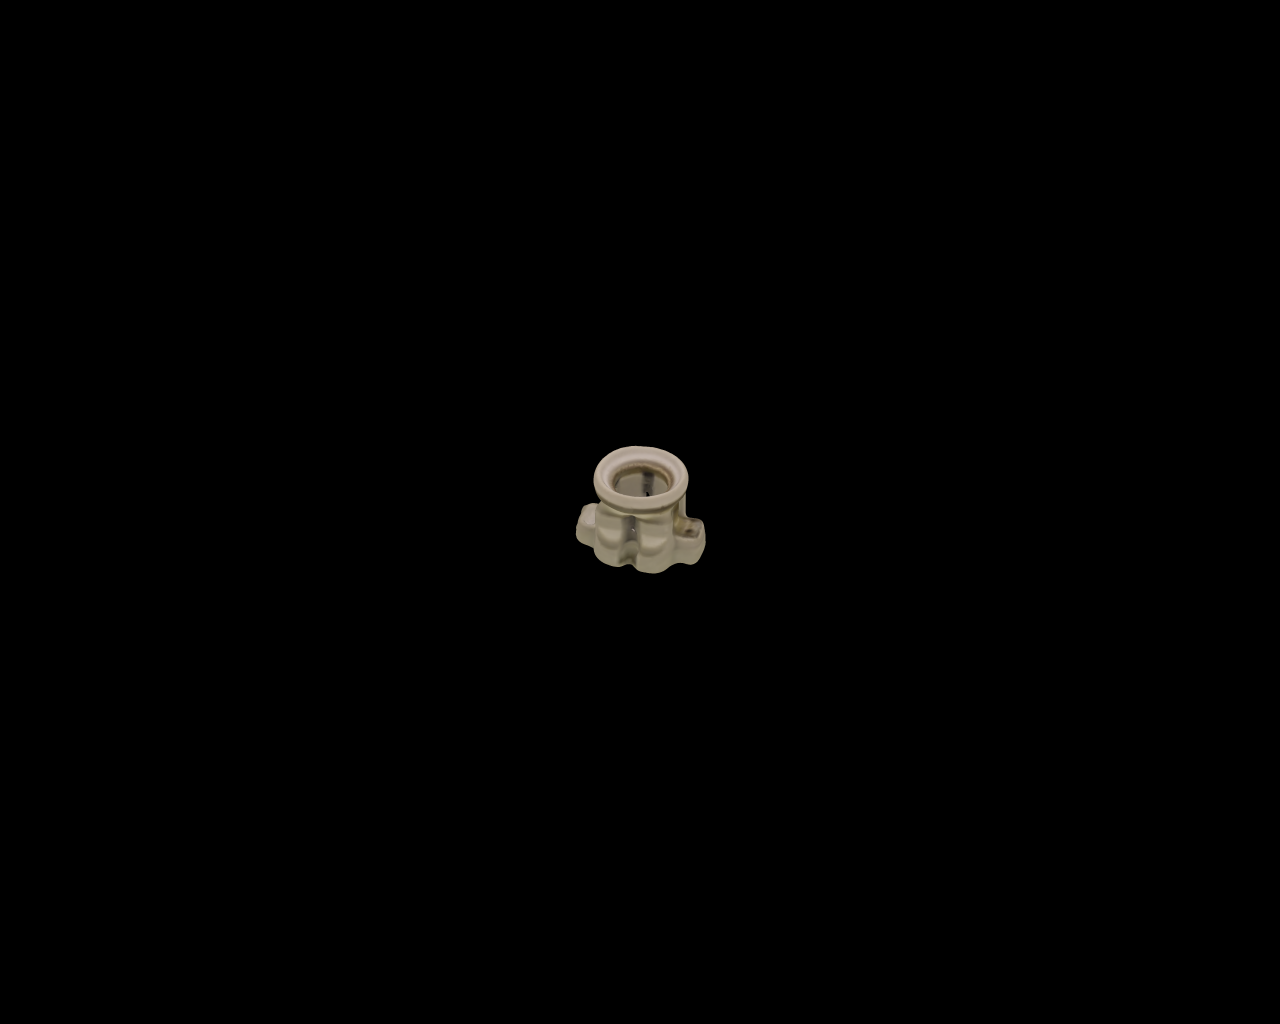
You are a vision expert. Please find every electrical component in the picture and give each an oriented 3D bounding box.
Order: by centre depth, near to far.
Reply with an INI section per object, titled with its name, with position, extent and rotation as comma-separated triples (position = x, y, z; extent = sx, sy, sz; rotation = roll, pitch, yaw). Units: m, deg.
[electrical component]
position = 0.001, -0.003, 0.650
extent = 0.078, 0.056, 0.058
rotation = 11, 40, 13
